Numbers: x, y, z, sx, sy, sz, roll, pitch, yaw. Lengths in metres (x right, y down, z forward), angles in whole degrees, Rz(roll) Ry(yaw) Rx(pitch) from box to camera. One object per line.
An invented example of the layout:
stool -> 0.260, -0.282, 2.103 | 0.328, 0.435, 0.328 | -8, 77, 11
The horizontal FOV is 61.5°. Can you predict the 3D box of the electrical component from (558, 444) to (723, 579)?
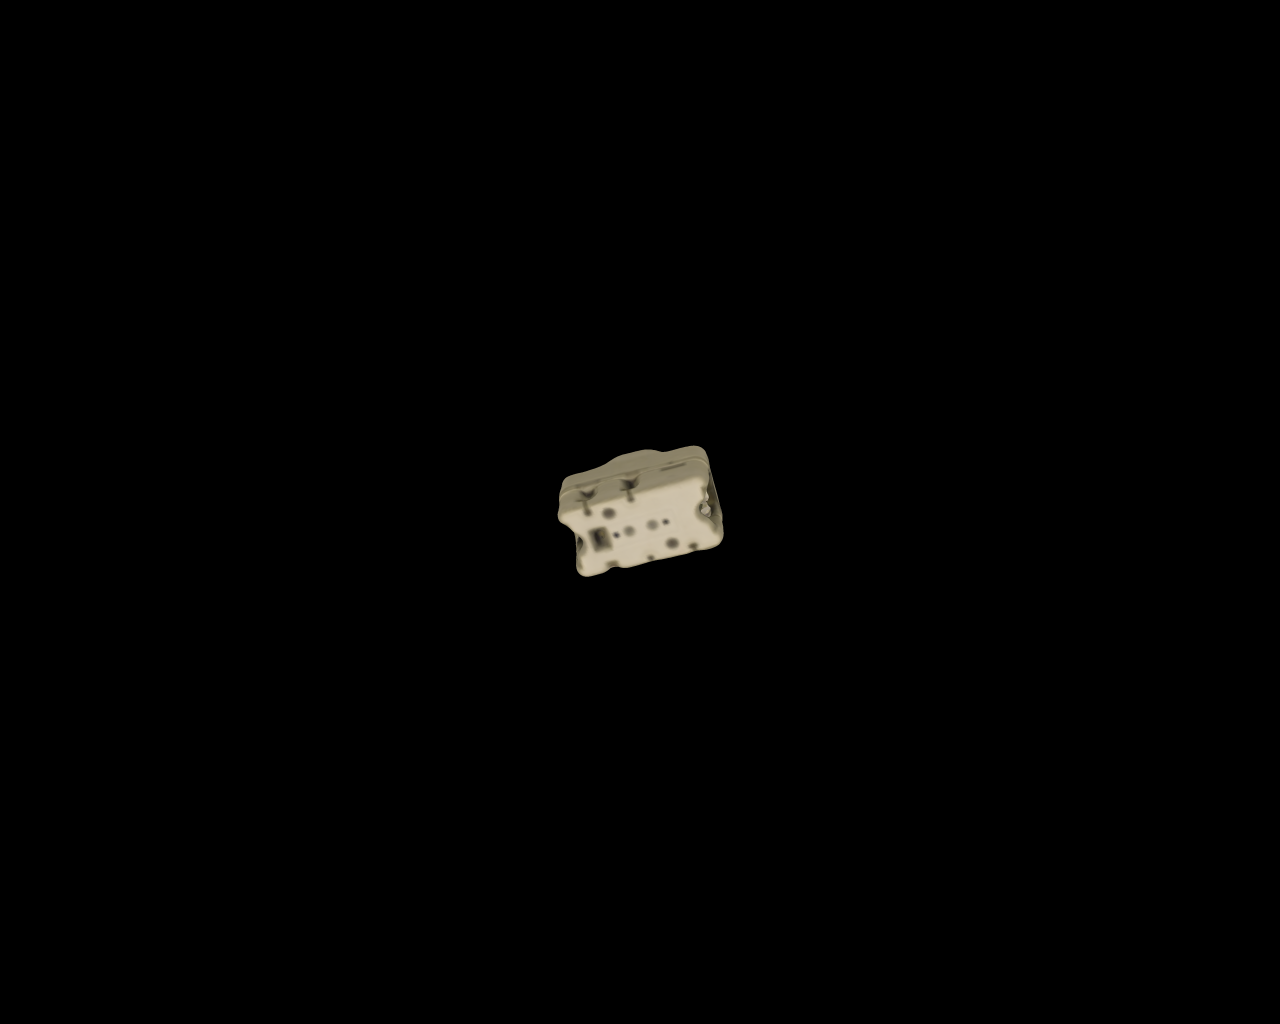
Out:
electrical component -> 0.001, -0.003, 0.650 | 0.089, 0.050, 0.056 | -14, 26, 7
